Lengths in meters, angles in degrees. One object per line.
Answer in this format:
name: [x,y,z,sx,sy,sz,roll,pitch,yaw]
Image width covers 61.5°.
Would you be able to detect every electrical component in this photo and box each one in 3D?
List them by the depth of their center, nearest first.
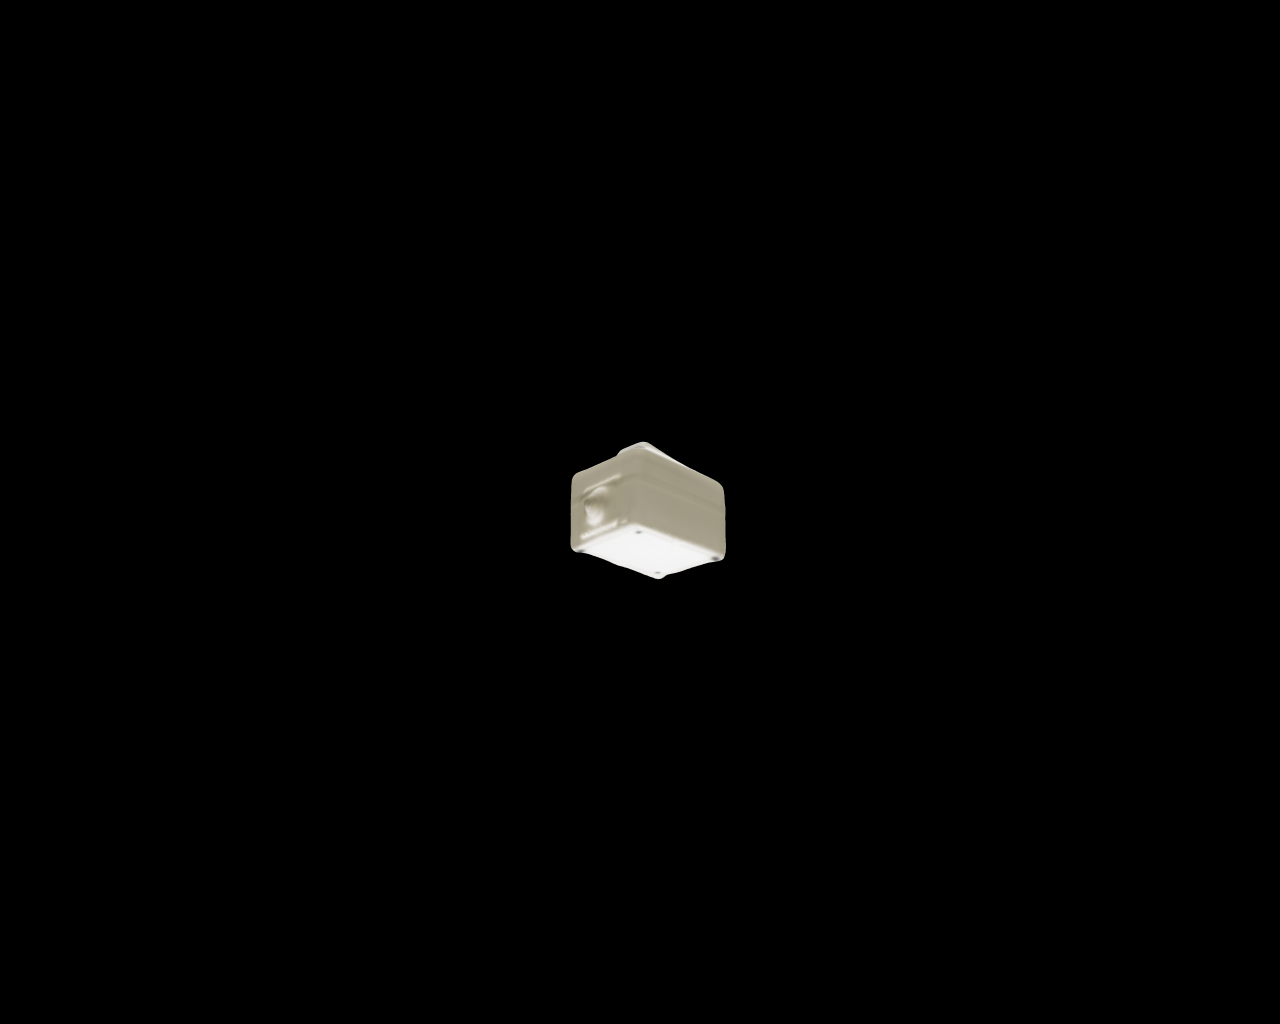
electrical component: [0.001,-0.003,0.650,0.061,0.061,0.096,-22,-31,40]
